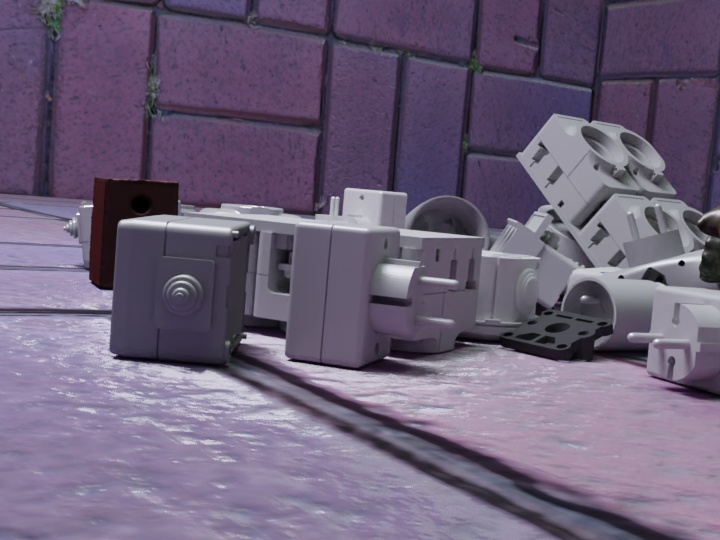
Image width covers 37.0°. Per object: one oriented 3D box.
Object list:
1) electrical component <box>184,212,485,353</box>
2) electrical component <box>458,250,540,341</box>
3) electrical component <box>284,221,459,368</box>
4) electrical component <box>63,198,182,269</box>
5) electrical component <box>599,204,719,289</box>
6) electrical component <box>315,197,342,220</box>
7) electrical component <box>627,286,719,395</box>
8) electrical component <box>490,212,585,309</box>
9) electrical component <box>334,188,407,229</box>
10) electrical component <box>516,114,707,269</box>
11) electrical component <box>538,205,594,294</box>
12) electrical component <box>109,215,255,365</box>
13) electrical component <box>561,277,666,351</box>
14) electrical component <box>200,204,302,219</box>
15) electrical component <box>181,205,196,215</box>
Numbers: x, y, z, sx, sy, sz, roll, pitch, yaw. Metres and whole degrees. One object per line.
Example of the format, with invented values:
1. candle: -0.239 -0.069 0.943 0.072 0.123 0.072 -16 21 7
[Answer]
1. electrical component: -0.016 0.005 0.615 0.150 0.061 0.089 7 5 27
2. electrical component: 0.073 0.014 0.668 0.080 0.051 0.080 5 4 0
3. electrical component: 0.010 0.012 0.517 0.077 0.065 0.047 6 5 19
4. electrical component: -0.197 -0.028 0.897 0.096 0.061 0.062 -4 6 -13
5. electrical component: 0.195 -0.003 0.704 0.077 0.079 0.043 -16 -3 31
6. electrical component: -0.027 -0.036 1.065 0.052 0.073 0.138 6 4 11
7. electrical component: 0.167 0.035 0.522 0.076 0.047 0.083 3 4 -24
8. electrical component: 0.137 -0.005 0.868 0.063 0.078 0.121 34 6 2
9. electrical component: -0.001 -0.032 0.975 0.047 0.083 0.076 9 6 41
10. electrical component: 0.232 -0.051 0.923 0.105 0.060 0.186 1 48 -41
11. electrical component: 0.202 -0.008 0.985 0.108 0.060 0.108 18 22 -7
12. electrical component: -0.086 0.007 0.504 0.061 0.061 0.096 5 4 0
13. electrical component: 0.166 0.027 0.652 0.081 0.043 0.043 3 5 -36
14. electrical component: -0.100 -0.029 0.982 0.095 0.059 0.054 3 5 -22
15. electrical component: -0.170 -0.031 0.960 0.045 0.055 0.045 5 4 0
